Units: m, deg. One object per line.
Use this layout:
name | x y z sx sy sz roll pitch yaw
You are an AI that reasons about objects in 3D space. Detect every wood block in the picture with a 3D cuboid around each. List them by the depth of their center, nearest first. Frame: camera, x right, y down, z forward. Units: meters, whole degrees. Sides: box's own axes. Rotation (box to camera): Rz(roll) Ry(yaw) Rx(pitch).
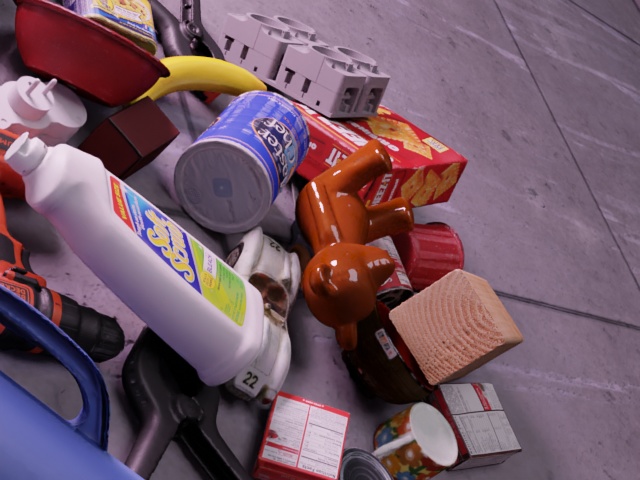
wood block | 0.154 0.096 1.171 0.090 0.091 0.206 59 11 12

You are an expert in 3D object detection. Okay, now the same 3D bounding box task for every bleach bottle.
bleach bottle | -0.152 0.009 0.869 0.250 0.068 0.102 43 24 -26

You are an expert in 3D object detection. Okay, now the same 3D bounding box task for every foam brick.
foam brick | -0.184 -0.097 1.036 0.051 0.053 0.078 49 31 -4

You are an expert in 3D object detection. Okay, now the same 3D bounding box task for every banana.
banana | -0.143 -0.167 1.152 0.197 0.037 0.069 -23 91 -41

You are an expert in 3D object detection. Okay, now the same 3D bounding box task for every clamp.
clamp | -0.110 0.154 0.888 0.164 0.036 0.210 26 37 -36
clamp | -0.164 -0.237 1.219 0.120 0.039 0.171 -6 64 -42

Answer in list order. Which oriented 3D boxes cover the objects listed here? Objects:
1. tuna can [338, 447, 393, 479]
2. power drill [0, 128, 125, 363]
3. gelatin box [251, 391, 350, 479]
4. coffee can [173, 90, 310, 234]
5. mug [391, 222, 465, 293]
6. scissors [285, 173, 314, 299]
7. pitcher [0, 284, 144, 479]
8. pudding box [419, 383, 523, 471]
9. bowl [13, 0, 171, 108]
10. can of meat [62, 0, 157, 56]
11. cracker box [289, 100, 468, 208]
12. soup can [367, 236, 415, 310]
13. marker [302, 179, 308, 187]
tuna can | 0.034 0.237 0.992 0.086 0.034 0.086 32 36 -28
power drill | -0.240 0.004 0.856 0.184 0.057 0.188 25 39 -42
gelatin box | -0.016 0.184 0.959 0.073 0.030 0.089 17 37 -2
coffee can | -0.078 -0.083 1.109 0.103 0.103 0.140 46 32 -10
mug | 0.102 0.015 1.267 0.081 0.093 0.117 6 23 -44
scissors | -0.008 0.001 1.197 0.096 0.016 0.201 39 32 -23
pitcher | -0.202 0.147 0.681 0.242 0.149 0.145 40 32 -23
pudding box | 0.168 0.206 1.192 0.113 0.039 0.090 6 54 -47
bowl | -0.225 -0.169 1.009 0.162 0.055 0.162 24 -3 1
can of meat | -0.222 -0.235 1.125 0.101 0.058 0.084 19 45 -41
cracker box | 0.056 -0.105 1.278 0.164 0.072 0.213 36 24 26
soup can | 0.057 0.030 1.201 0.068 0.069 0.102 13 48 -46
marker | 0.023 -0.046 1.273 0.121 0.020 0.020 29 38 -39
